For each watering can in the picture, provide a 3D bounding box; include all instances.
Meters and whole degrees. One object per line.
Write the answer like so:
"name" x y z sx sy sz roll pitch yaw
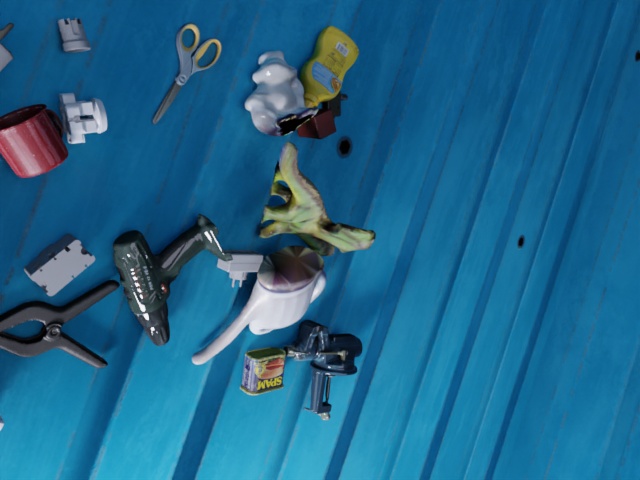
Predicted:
"watering can" -0.111 0.135 1.102 0.351 0.105 0.219 -25 146 -35

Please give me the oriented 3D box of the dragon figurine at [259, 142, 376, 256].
"dragon figurine" 0.003 -0.053 1.052 0.242 0.404 0.124 20 70 -5

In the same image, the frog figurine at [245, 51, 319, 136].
"frog figurine" -0.094 -0.297 1.050 0.139 0.121 0.160 -28 83 -24
